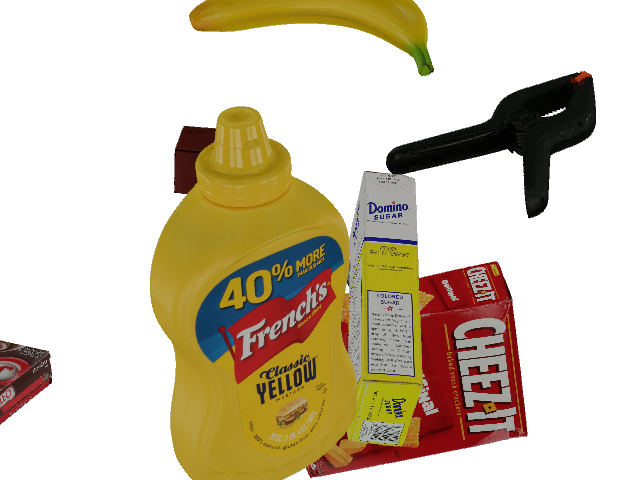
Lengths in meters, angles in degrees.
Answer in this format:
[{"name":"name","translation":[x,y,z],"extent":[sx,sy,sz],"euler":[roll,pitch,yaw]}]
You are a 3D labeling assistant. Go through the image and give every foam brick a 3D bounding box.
[{"name":"foam brick","translation":[-0.105,-0.079,1.074],"extent":[0.078,0.051,0.053],"euler":[5,33,1]}]

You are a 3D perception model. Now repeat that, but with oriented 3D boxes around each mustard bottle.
[{"name":"mustard bottle","translation":[-0.030,0.026,0.496],"extent":[0.096,0.192,0.058],"euler":[-22,39,-25]}]

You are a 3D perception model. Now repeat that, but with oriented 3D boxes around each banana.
[{"name":"banana","translation":[-0.001,-0.174,0.811],"extent":[0.198,0.069,0.037],"euler":[13,-39,18]}]

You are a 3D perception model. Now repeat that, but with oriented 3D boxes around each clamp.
[{"name":"clamp","translation":[0.185,-0.090,0.944],"extent":[0.209,0.036,0.165],"euler":[-31,38,-25]}]

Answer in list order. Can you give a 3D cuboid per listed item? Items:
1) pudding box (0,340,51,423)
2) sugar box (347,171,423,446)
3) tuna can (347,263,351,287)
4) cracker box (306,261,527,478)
[{"name":"pudding box","translation":[-0.312,0.123,0.951],"extent":[0.114,0.039,0.089],"euler":[7,23,20]},{"name":"sugar box","translation":[0.045,0.047,0.762],"extent":[0.048,0.176,0.093],"euler":[6,-36,-2]},{"name":"tuna can","translation":[0.070,0.044,1.219],"extent":[0.086,0.086,0.033],"euler":[0,39,49]},{"name":"cracker box","translation":[0.073,0.123,0.976],"extent":[0.213,0.164,0.072],"euler":[-11,32,3]}]
